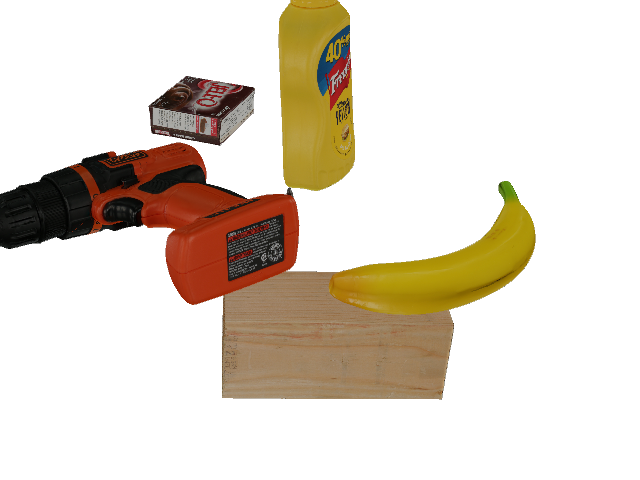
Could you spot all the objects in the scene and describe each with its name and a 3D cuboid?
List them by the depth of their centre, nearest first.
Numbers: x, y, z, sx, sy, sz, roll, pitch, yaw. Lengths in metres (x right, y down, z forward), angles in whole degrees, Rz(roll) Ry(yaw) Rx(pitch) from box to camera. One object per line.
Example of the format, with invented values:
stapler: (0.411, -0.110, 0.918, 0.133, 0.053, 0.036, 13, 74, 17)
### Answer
power drill: (-0.122, -0.016, 0.750, 0.184, 0.057, 0.188, -22, 32, -37)
banana: (0.095, 0.016, 0.757, 0.197, 0.037, 0.070, -26, 49, -38)
mustard bottle: (-0.003, -0.147, 0.933, 0.058, 0.192, 0.096, 10, 30, 22)
wood block: (0.011, 0.089, 1.005, 0.206, 0.090, 0.091, 1, 30, -6)
pudding box: (-0.137, -0.153, 1.246, 0.090, 0.039, 0.113, 10, 31, 14)
